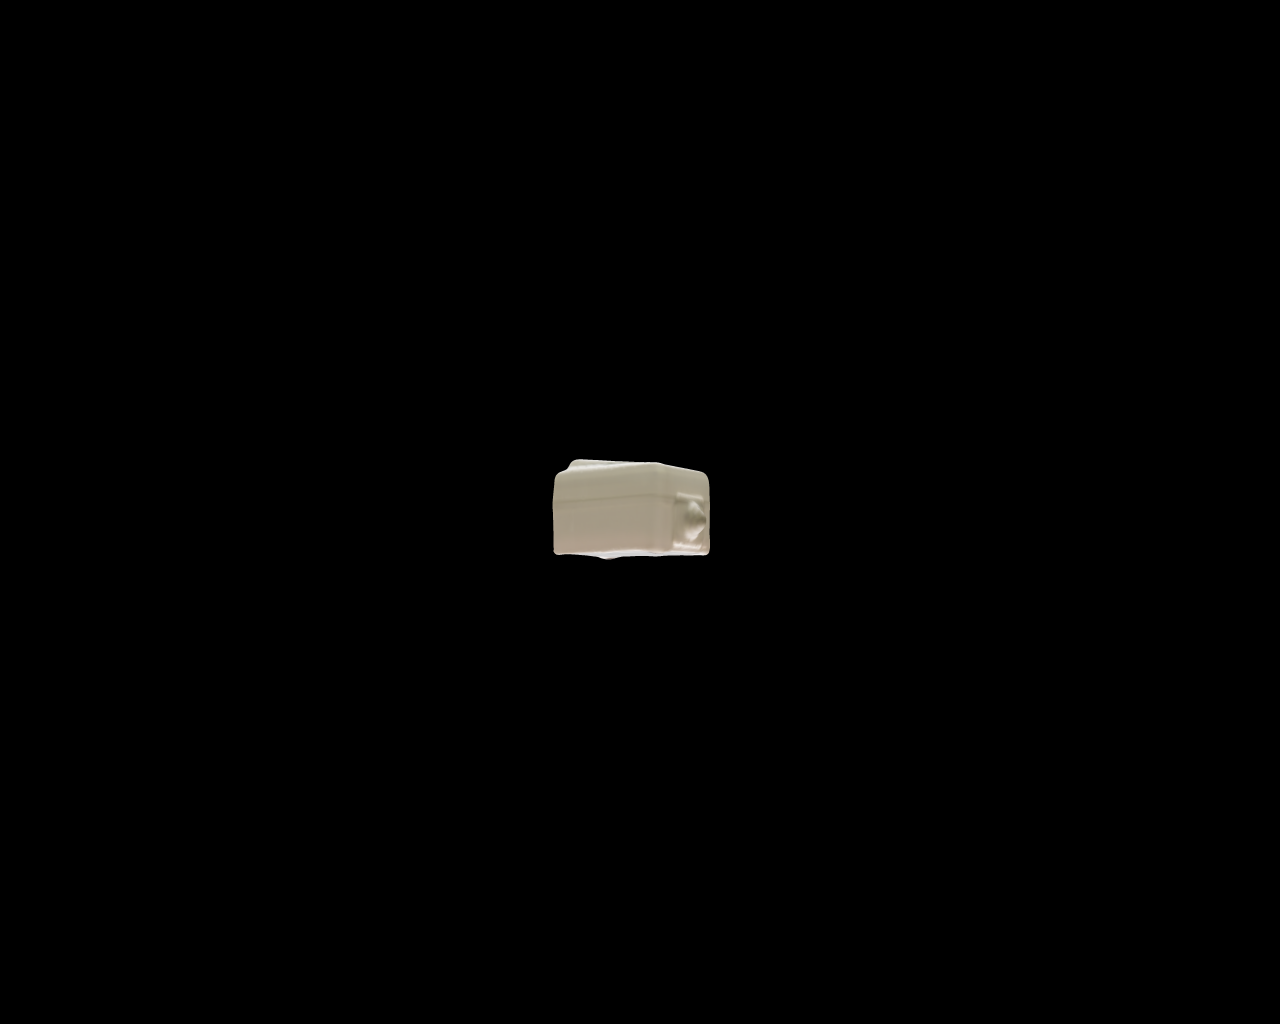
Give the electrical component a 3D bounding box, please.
[{"bbox_3d":[0.001,-0.003,0.650,0.096,0.061,0.062,-3,-6,33],"label":"electrical component"}]
